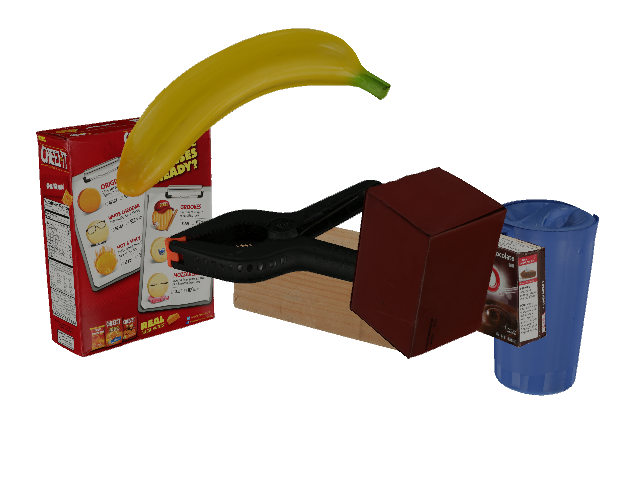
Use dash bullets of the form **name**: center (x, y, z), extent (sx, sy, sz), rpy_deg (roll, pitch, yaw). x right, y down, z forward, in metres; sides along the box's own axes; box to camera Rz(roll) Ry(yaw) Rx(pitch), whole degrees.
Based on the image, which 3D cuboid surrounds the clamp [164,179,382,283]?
- **clamp**: center (-0.028, -0.004, 0.930), extent (0.210, 0.036, 0.164), rpy_deg (-2, 31, 1)

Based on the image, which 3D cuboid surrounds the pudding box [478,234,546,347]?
- **pudding box**: center (0.161, 0.040, 0.996), extent (0.039, 0.090, 0.114), rpy_deg (-14, 18, -30)

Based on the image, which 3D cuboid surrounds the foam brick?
- **foam brick**: center (0.053, 0.011, 0.546), extent (0.052, 0.078, 0.051), rpy_deg (-18, 41, -32)

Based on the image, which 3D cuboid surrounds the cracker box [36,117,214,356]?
- **cracker box**: center (-0.189, -0.011, 1.058), extent (0.163, 0.214, 0.072), rpy_deg (-15, 21, -42)

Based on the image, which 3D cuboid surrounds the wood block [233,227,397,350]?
- **wood block**: center (0.015, 0.043, 1.175), extent (0.206, 0.091, 0.090), rpy_deg (13, 25, 22)

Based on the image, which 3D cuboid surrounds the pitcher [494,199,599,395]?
- **pitcher**: center (0.278, 0.076, 1.394), extent (0.149, 0.243, 0.144), rpy_deg (5, 20, 16)

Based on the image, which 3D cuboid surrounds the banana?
- **banana**: center (-0.051, -0.092, 0.680), extent (0.197, 0.070, 0.037), rpy_deg (-25, -24, -21)
